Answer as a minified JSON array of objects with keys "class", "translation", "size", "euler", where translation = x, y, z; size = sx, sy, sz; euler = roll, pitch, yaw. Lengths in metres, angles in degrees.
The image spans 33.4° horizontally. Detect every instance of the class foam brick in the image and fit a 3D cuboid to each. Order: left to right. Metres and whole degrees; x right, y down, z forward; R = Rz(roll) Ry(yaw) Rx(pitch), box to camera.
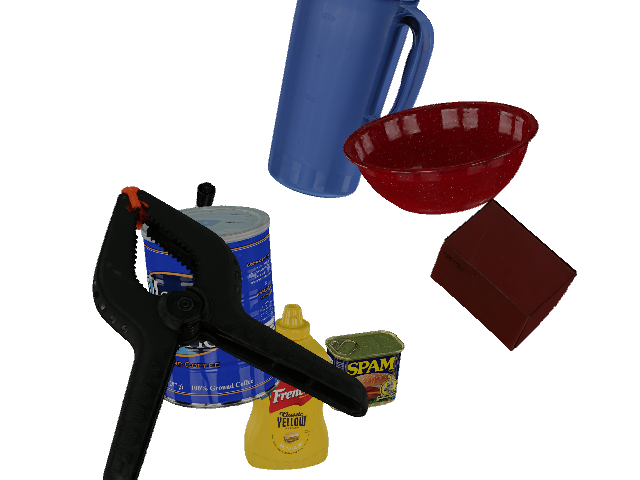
[{"class":"foam brick","translation":[0.122,0.023,0.716],"size":[0.051,0.078,0.053],"euler":[-38,-20,-24]}]

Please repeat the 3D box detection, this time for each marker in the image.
[{"class":"marker","translation":[-0.126,-0.015,1.120],"size":[0.020,0.020,0.121],"euler":[0,-43,-16]}]

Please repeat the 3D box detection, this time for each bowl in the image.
[{"class":"bowl","translation":[0.103,-0.065,0.893],"size":[0.162,0.055,0.162],"euler":[-9,24,4]}]

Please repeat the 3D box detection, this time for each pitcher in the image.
[{"class":"pitcher","translation":[0.025,-0.171,1.192],"size":[0.145,0.243,0.149],"euler":[10,22,-11]}]

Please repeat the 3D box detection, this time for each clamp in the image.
[{"class":"clamp","translation":[-0.073,0.051,0.665],"size":[0.164,0.210,0.036],"euler":[-11,-33,-18]}]

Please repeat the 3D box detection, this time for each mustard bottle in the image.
[{"class":"mustard bottle","translation":[-0.036,0.164,1.215],"size":[0.096,0.192,0.058],"euler":[0,17,-12]}]

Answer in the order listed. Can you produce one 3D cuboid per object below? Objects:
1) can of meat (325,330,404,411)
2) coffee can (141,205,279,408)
[{"class":"can of meat","translation":[0.055,0.172,1.406],"size":[0.102,0.084,0.057],"euler":[-5,26,-22]},{"class":"coffee can","translation":[-0.088,0.051,0.867],"size":[0.103,0.140,0.103],"euler":[-3,15,1]}]
